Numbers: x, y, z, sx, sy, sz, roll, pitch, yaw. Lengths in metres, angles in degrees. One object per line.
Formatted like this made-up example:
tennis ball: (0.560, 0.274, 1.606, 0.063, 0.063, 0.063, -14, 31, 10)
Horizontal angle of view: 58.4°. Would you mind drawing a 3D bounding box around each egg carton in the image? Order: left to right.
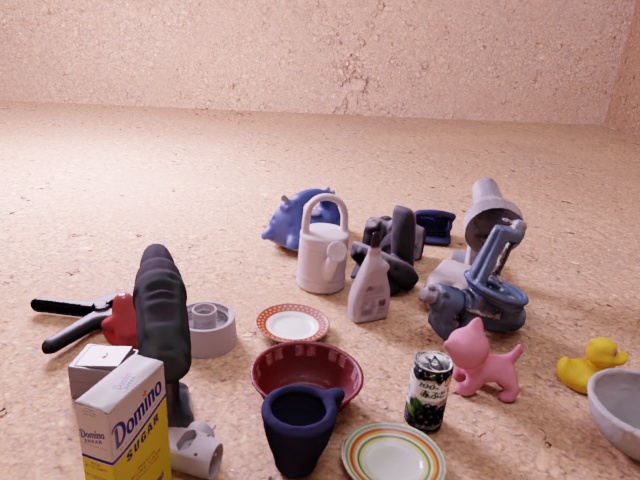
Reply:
egg carton: (0.268, 0.093, 1.135, 0.107, 0.069, 0.151, 16, 25, 24)

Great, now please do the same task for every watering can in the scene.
watering can: (0.013, 0.004, 1.135, 0.101, 0.194, 0.172, -13, 28, -35)

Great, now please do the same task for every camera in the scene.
camera: (0.161, -0.001, 1.296, 0.143, 0.101, 0.137, 11, 24, 15)

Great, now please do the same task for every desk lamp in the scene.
desk lamp: (0.348, -0.014, 1.218, 0.118, 0.214, 0.203, 6, 23, 2)

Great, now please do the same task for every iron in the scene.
iron: (-0.019, -0.063, 1.354, 0.118, 0.141, 0.259, 20, 27, 31)

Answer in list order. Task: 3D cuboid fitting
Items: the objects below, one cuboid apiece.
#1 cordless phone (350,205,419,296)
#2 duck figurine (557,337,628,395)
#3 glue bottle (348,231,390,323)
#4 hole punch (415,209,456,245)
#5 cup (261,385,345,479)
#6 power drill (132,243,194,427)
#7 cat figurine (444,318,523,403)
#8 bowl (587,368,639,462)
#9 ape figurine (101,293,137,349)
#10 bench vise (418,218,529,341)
cordless phone: (0.135, 0.006, 1.166, 0.147, 0.185, 0.094, 22, 29, 35)
duck figurine: (0.436, 0.194, 0.910, 0.104, 0.086, 0.077, 7, 23, 6)
glue bottle: (0.094, 0.065, 1.033, 0.078, 0.173, 0.037, -6, 25, -23)
hole punch: (0.279, -0.046, 1.439, 0.108, 0.091, 0.101, 5, 23, 1)
cup: (-0.018, 0.237, 0.707, 0.118, 0.095, 0.091, -16, 30, -40)
power drill: (-0.209, 0.139, 0.754, 0.076, 0.208, 0.229, -4, 24, -19)
cat figurine: (0.245, 0.177, 0.872, 0.127, 0.118, 0.067, 6, 23, 2)
bowl: (0.447, 0.254, 0.785, 0.167, 0.075, 0.167, 4, 23, -1)
ape figurine: (-0.309, 0.125, 0.915, 0.078, 0.092, 0.076, -2, 24, -14)
bench vise: (0.283, 0.073, 0.991, 0.208, 0.220, 0.121, -11, 27, -32)
